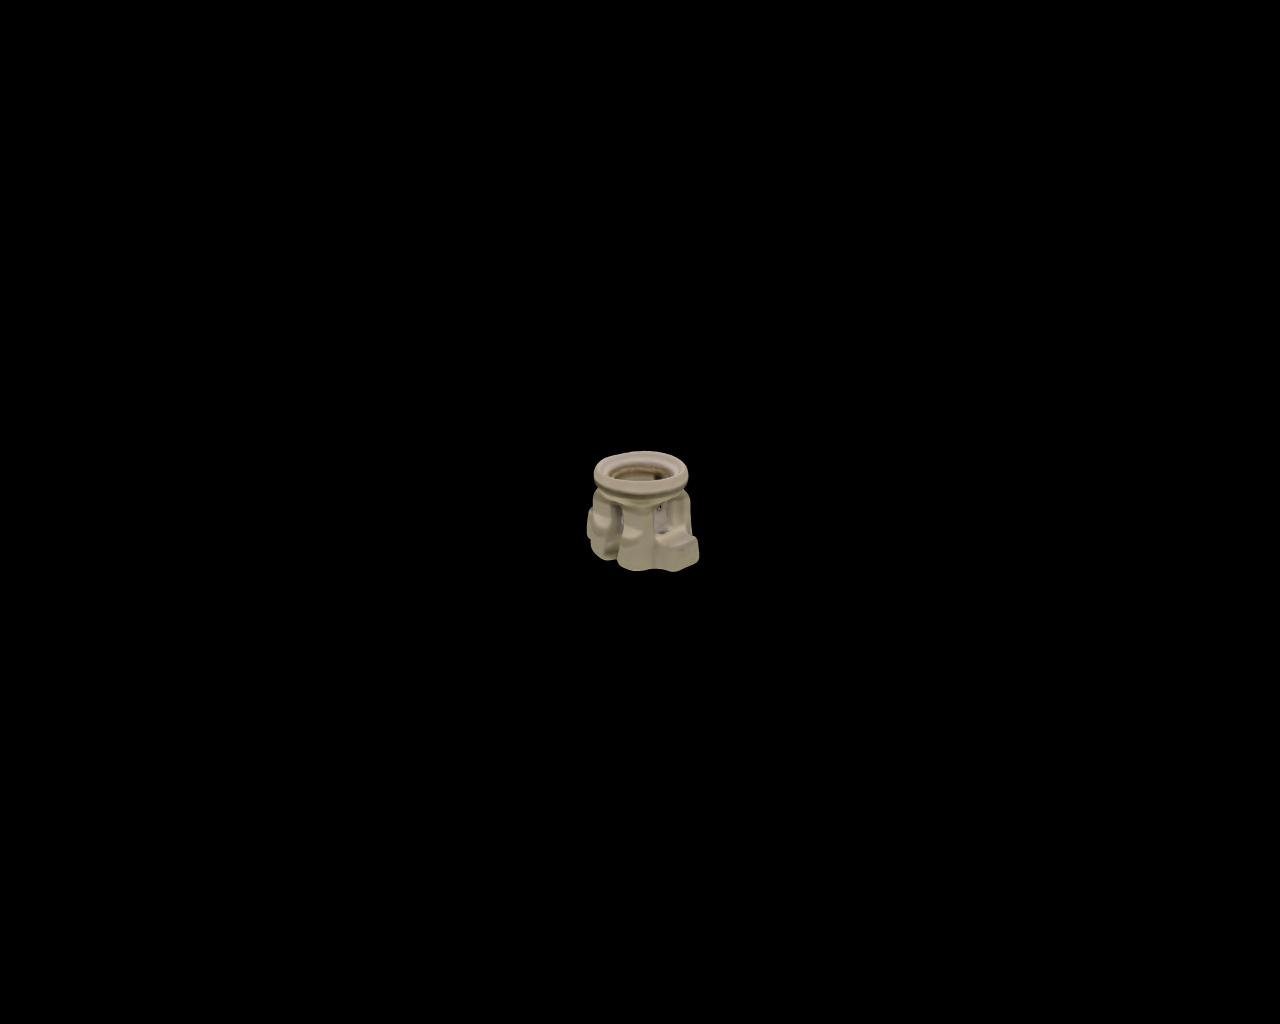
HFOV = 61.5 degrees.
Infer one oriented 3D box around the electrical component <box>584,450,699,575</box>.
[{"bbox_3d":[0.001,-0.003,0.650,0.058,0.056,0.078,-22,32,-40],"label":"electrical component"}]
